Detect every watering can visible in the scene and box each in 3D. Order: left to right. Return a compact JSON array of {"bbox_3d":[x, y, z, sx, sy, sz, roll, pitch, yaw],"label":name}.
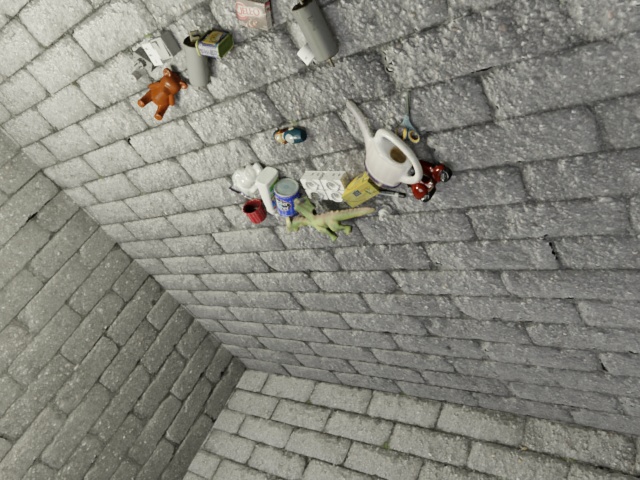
[{"bbox_3d":[0.201,-0.302,1.724,0.350,0.105,0.220,46,156,13],"label":"watering can"}]

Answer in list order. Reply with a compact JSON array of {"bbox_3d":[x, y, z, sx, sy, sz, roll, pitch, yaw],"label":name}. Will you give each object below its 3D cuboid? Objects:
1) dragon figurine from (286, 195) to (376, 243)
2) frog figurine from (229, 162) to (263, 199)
[{"bbox_3d":[0.006,-0.103,2.054,0.241,0.125,0.404,25,146,-29],"label":"dragon figurine"},{"bbox_3d":[-0.298,-0.268,2.187,0.138,0.124,0.157,34,111,10],"label":"frog figurine"}]
